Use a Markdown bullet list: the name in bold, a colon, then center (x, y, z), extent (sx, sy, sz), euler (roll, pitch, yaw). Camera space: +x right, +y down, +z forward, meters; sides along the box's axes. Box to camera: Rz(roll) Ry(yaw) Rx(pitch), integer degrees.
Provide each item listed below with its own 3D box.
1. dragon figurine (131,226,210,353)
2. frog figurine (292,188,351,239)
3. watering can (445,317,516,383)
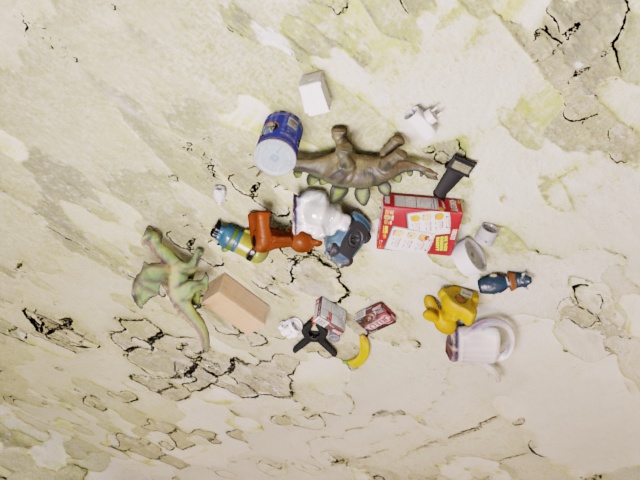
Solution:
- **dragon figurine**: center (-0.456, 0.151, 1.551), extent (0.243, 0.414, 0.121), euler (-1, 164, -45)
- **frog figurine**: center (0.004, -0.071, 1.415), extent (0.159, 0.138, 0.122), euler (2, 171, -3)
- **watering can**: center (0.539, 0.382, 1.749), extent (0.224, 0.106, 0.339), euler (0, 130, 9)
